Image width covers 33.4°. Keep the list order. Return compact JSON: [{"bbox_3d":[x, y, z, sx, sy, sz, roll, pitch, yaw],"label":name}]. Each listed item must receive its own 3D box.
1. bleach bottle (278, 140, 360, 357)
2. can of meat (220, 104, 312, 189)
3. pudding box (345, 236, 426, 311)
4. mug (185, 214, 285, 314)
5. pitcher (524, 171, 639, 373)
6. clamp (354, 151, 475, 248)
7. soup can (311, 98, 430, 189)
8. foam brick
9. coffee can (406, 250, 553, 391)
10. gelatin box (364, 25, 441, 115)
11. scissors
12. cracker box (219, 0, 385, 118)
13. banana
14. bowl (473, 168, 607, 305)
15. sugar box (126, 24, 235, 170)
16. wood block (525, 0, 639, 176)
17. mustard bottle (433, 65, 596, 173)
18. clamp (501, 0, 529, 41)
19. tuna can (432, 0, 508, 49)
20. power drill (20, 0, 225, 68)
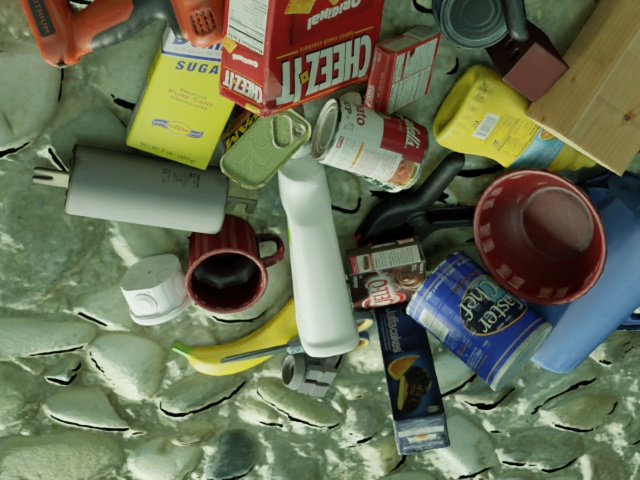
[{"bbox_3d":[-0.008,0.001,1.200,0.068,0.102,0.251,-12,119,-6],"label":"bleach bottle"},{"bbox_3d":[-0.060,-0.118,1.127,0.057,0.084,0.102,34,115,-27],"label":"can of meat"},{"bbox_3d":[0.078,0.041,1.266,0.090,0.039,0.113,-12,152,-1],"label":"pudding box"},{"bbox_3d":[-0.098,0.020,1.223,0.117,0.081,0.093,-18,126,5],"label":"mug"},{"bbox_3d":[0.341,0.050,1.281,0.144,0.149,0.243,-3,136,-44],"label":"pitcher"},{"bbox_3d":[0.124,-0.026,1.250,0.172,0.039,0.120,-31,125,23],"label":"clamp"},{"bbox_3d":[0.050,-0.097,1.075,0.102,0.068,0.069,16,122,-19],"label":"soup can"},{"bbox_3d":[0.215,-0.192,1.119,0.051,0.078,0.053,30,116,-28],"label":"foam brick"},{"bbox_3d":[0.187,0.094,1.260,0.102,0.140,0.103,-41,159,-20],"label":"coffee can"},{"bbox_3d":[0.085,-0.177,1.110,0.030,0.089,0.073,29,129,26],"label":"gelatin box"},{"bbox_3d":[-0.016,0.119,1.302,0.201,0.016,0.096,0,142,-34],"label":"scissors"},{"bbox_3d":[-0.008,-0.239,1.007,0.163,0.072,0.214,-26,137,-40],"label":"cracker box"},{"bbox_3d":[-0.083,0.123,1.326,0.198,0.037,0.069,-24,126,9],"label":"banana"},{"bbox_3d":[0.256,-0.010,1.205,0.162,0.055,0.162,16,118,33],"label":"bowl"},{"bbox_3d":[-0.130,-0.166,1.107,0.093,0.048,0.176,16,122,-19],"label":"sugar box"},{"bbox_3d":[0.319,-0.184,1.100,0.090,0.090,0.206,29,100,-26],"label":"wood block"},{"bbox_3d":[0.228,-0.120,1.185,0.191,0.058,0.096,19,124,-21],"label":"mustard bottle"},{"bbox_3d":[0.180,-0.307,1.038,0.209,0.036,0.164,31,98,-20],"label":"clamp"},{"bbox_3d":[0.161,-0.242,1.103,0.086,0.034,0.086,-4,126,-6],"label":"tuna can"},{"bbox_3d":[-0.191,-0.254,1.009,0.188,0.057,0.184,-15,102,11],"label":"power drill"}]
